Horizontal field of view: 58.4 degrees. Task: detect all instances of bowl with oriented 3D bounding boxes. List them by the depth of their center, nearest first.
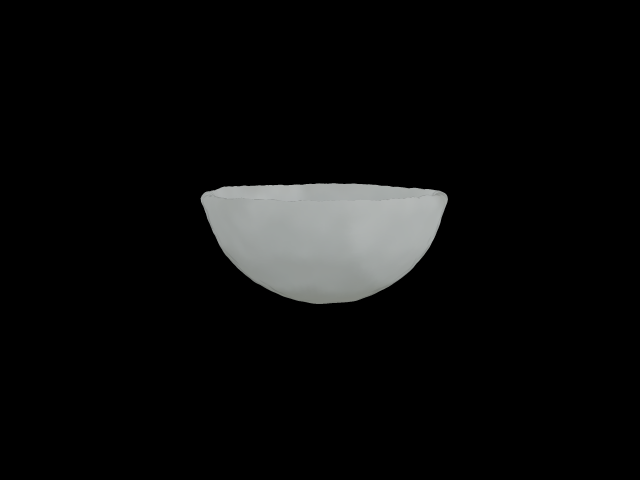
[{"bbox_3d":[0.004,0.001,0.400,0.167,0.075,0.167,0,9,0],"label":"bowl"}]
